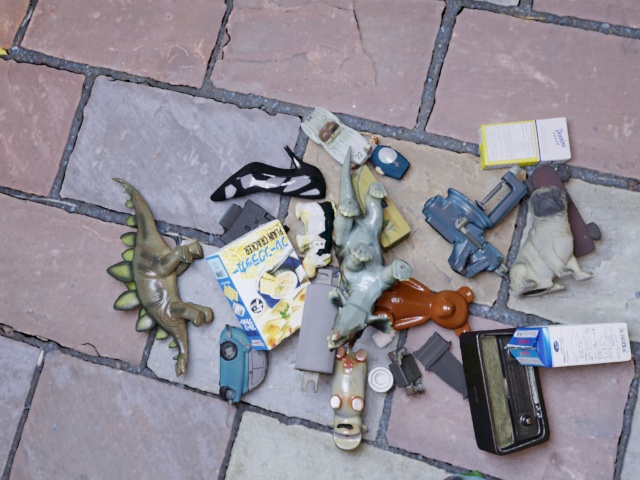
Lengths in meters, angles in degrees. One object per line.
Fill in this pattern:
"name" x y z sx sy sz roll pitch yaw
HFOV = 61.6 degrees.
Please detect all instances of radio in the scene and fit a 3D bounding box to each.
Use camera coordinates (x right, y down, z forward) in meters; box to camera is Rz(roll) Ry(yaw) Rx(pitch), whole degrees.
"radio" 0.359 0.287 1.048 0.131 0.073 0.229 -4 81 -18

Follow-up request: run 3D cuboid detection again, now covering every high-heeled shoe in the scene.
"high-heeled shoe" -0.113 -0.108 1.198 0.249 0.086 0.145 -28 110 19

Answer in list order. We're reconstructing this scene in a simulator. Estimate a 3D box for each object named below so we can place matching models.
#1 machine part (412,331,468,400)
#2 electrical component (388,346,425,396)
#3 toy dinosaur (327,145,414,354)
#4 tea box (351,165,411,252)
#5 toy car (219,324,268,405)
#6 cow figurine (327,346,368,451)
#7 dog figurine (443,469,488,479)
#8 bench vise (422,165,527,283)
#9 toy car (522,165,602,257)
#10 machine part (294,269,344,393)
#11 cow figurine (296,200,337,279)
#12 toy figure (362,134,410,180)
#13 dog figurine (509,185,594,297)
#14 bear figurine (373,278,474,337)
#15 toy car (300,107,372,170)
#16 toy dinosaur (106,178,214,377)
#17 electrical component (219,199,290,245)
"machine part" 0.264 0.259 1.101 0.084 0.039 0.139 -42 78 -6
"electrical component" 0.178 0.266 1.085 0.045 0.078 0.102 -33 70 39
"toy dinosaur" 0.072 0.024 1.022 0.131 0.192 0.405 9 50 -15
"tea box" 0.117 -0.064 1.135 0.068 0.098 0.169 -35 81 1
"toy car" -0.160 0.256 1.120 0.103 0.109 0.161 -1 90 -10
"cow figurine" 0.055 0.322 1.085 0.086 0.127 0.195 1 68 6
"dog figurine" 0.205 0.506 1.039 0.219 0.108 0.191 23 86 12
"bench vise" 0.339 -0.044 1.098 0.224 0.129 0.240 43 93 8
"toy car" 0.500 -0.061 1.112 0.089 0.053 0.202 -25 75 8
"machine part" 0.000 0.175 1.057 0.079 0.079 0.243 7 72 7
"cow figurine" -0.002 -0.002 1.158 0.098 0.068 0.167 -6 82 0
"toy figure" 0.124 -0.190 1.175 0.155 0.057 0.064 35 48 12
"dog figurine" 0.432 0.005 1.072 0.172 0.121 0.190 -27 61 36
"bear figurine" 0.211 0.134 1.082 0.196 0.132 0.120 10 85 14
"toy car" 0.033 -0.220 1.158 0.073 0.056 0.202 -48 52 5
"toy dinosaur" -0.358 0.065 1.171 0.199 0.105 0.471 -16 76 8
"electrical component" -0.153 -0.020 1.181 0.134 0.058 0.115 34 85 9
